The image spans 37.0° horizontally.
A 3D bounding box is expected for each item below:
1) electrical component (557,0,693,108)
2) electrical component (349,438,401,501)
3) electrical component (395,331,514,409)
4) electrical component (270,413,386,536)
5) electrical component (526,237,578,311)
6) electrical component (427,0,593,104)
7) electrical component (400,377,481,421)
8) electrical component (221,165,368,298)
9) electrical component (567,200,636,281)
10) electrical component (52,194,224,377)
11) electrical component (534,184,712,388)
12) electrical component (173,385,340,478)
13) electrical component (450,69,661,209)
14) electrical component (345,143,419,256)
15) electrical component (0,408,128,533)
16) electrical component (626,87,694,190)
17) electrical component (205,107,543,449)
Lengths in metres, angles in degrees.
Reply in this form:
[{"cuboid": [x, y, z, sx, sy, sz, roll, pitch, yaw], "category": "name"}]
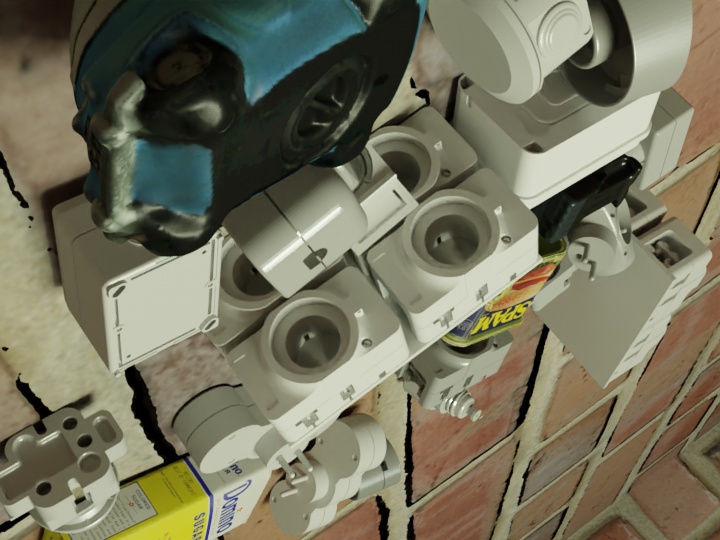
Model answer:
[{"cuboid": [0.145, -0.143, 0.600, 0.064, 0.099, 0.099, -25, 153, -15], "category": "electrical component"}, {"cuboid": [0.005, 0.188, 1.029, 0.047, 0.055, 0.055, -21, 151, -28], "category": "electrical component"}, {"cuboid": [0.083, 0.071, 0.935, 0.089, 0.050, 0.055, -24, 150, -30], "category": "electrical component"}, {"cuboid": [-0.041, 0.187, 0.961, 0.074, 0.052, 0.138, -7, 141, -50], "category": "electrical component"}, {"cuboid": [0.156, 0.003, 0.934, 0.081, 0.042, 0.063, -37, 158, -4], "category": "electrical component"}, {"cuboid": [0.074, -0.128, 0.541, 0.051, 0.080, 0.080, -40, 157, -12], "category": "electrical component"}, {"cuboid": [0.075, 0.109, 0.967, 0.040, 0.078, 0.040, -38, 148, -30], "category": "electrical component"}, {"cuboid": [-0.042, -0.043, 0.502, 0.059, 0.095, 0.053, -39, 157, -1], "category": "electrical component"}, {"cuboid": [0.188, -0.025, 0.860, 0.077, 0.044, 0.079, 62, 34, -33], "category": "electrical component"}, {"cuboid": [-0.110, 0.001, 0.526, 0.062, 0.061, 0.096, -27, 154, -26], "category": "electrical component"}, {"cuboid": [0.238, 0.011, 0.987, 0.060, 0.105, 0.186, -28, 154, -25], "category": "electrical component"}, {"cuboid": [-0.062, 0.120, 0.787, 0.138, 0.073, 0.052, -9, 142, -49], "category": "electrical component"}, {"cuboid": [0.120, -0.097, 0.663, 0.113, 0.078, 0.057, -30, 152, -20], "category": "electrical component"}, {"cuboid": [-0.011, -0.051, 0.569, 0.042, 0.081, 0.064, -40, 179, 0], "category": "electrical component"}, {"cuboid": [-0.178, 0.125, 0.652, 0.078, 0.058, 0.057, -30, 152, -20], "category": "electrical component"}, {"cuboid": [0.206, -0.096, 0.825, 0.076, 0.047, 0.083, -34, 156, -11], "category": "electrical component"}, {"cuboid": [0.000, 0.000, 0.627, 0.186, 0.105, 0.060, -36, 156, -7], "category": "electrical component"}]
